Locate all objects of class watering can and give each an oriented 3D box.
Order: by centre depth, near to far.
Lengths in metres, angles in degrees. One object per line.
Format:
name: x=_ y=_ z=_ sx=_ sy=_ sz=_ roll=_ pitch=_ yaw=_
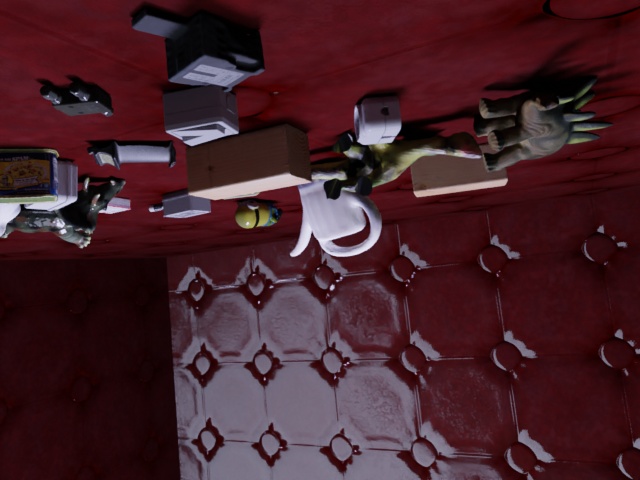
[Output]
watering can: x=0.004 y=-0.062 z=1.239 sx=0.345 sy=0.105 sz=0.223 roll=-12 pitch=99 yaw=49

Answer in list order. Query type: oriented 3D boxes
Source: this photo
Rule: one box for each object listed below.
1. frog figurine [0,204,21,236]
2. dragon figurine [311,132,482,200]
frog figurine: x=-0.610 y=-0.050 z=0.935 sx=0.122 sy=0.137 sz=0.160 roll=-7 pitch=84 yaw=2
dragon figurine: x=0.130 y=-0.157 z=1.021 sx=0.410 sy=0.244 sz=0.121 roll=2 pitch=102 yaw=54
